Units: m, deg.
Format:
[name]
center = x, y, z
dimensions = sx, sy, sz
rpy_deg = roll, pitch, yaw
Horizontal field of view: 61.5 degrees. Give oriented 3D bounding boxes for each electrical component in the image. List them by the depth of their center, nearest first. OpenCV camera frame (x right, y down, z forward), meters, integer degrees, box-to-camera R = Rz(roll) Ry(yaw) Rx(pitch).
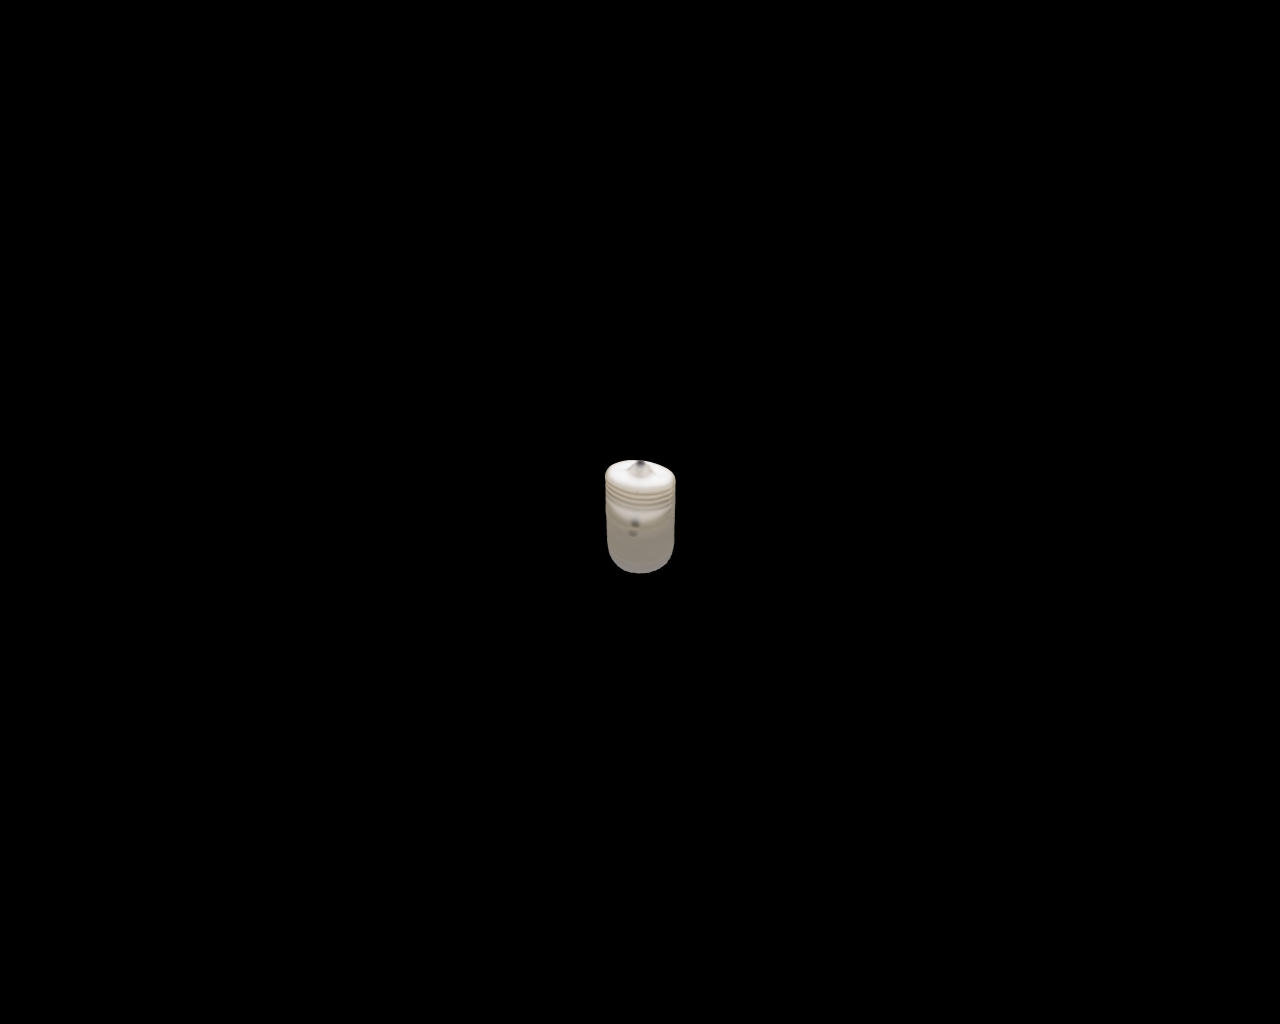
[electrical component]
center = 0.001, -0.003, 0.650
dimensions = 0.043, 0.043, 0.080
rpy_deg = 0, -43, 0
